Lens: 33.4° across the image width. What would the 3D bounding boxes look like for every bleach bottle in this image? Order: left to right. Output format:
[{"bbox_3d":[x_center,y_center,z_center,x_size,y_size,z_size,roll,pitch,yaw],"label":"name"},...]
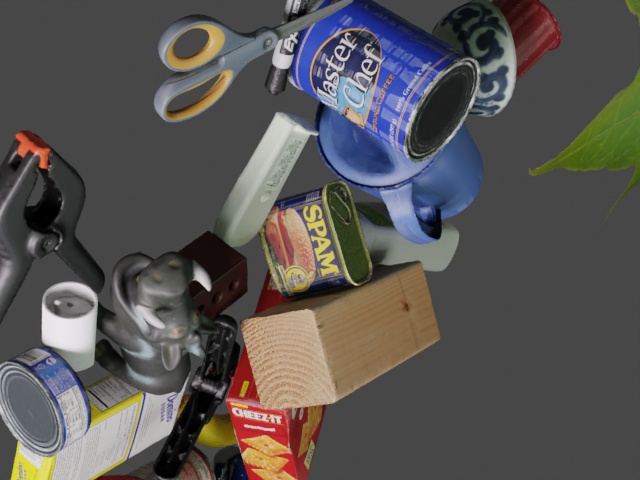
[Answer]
[{"bbox_3d":[0.054,-0.009,1.185,0.250,0.103,0.068,5,111,-54],"label":"bleach bottle"}]

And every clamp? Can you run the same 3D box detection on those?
[{"bbox_3d":[-0.202,-0.004,0.788,0.120,0.039,0.172,-26,143,-49],"label":"clamp"},{"bbox_3d":[-0.107,0.136,1.059,0.210,0.036,0.164,-52,165,-82],"label":"clamp"}]

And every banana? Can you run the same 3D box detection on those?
[{"bbox_3d":[-0.114,0.204,1.217,0.197,0.037,0.069,11,94,-65],"label":"banana"}]

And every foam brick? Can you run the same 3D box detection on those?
[{"bbox_3d":[-0.112,0.040,0.987,0.078,0.051,0.053,-39,151,-30],"label":"foam brick"}]

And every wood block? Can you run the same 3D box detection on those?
[{"bbox_3d":[0.026,0.091,1.059,0.205,0.090,0.091,-19,96,-54],"label":"wood block"}]

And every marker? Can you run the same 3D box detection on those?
[{"bbox_3d":[-0.026,-0.177,0.903,0.020,0.020,0.121,-26,143,-46],"label":"marker"}]

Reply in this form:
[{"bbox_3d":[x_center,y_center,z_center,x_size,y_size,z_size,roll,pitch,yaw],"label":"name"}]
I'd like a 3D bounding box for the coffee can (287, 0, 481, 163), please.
[{"bbox_3d":[0.055,-0.146,0.937,0.102,0.140,0.103,-40,152,-27],"label":"coffee can"}]

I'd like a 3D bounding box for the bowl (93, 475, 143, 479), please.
[{"bbox_3d":[-0.214,0.270,1.044,0.162,0.055,0.162,-9,154,-5],"label":"bowl"}]

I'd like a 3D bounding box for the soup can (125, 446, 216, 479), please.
[{"bbox_3d":[-0.171,0.272,1.156,0.102,0.069,0.069,-22,140,-48],"label":"soup can"}]

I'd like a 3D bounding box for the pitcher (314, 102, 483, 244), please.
[{"bbox_3d":[0.096,-0.083,1.097,0.149,0.145,0.242,-59,158,2],"label":"pitcher"}]

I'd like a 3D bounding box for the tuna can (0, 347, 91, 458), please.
[{"bbox_3d":[-0.225,0.130,0.864,0.033,0.086,0.086,-30,146,-44],"label":"tuna can"}]

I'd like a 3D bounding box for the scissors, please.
[{"bbox_3d":[-0.053,-0.168,0.844,0.201,0.016,0.096,-40,148,-15],"label":"scissors"}]

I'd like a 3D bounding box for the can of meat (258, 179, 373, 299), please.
[{"bbox_3d":[-0.007,0.001,1.036,0.057,0.084,0.102,-23,97,-62],"label":"can of meat"}]

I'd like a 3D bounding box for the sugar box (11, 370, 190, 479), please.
[{"bbox_3d":[-0.205,0.176,1.006,0.175,0.048,0.093,-28,145,-51],"label":"sugar box"}]

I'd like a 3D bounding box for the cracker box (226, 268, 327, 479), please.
[{"bbox_3d":[-0.037,0.159,1.170,0.214,0.072,0.164,86,17,-55],"label":"cracker box"}]

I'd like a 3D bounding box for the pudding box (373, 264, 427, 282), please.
[{"bbox_3d":[0.060,0.041,1.247,0.113,0.090,0.039,-2,126,-61],"label":"pudding box"}]

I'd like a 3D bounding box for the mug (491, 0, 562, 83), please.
[{"bbox_3d":[0.199,-0.218,1.181,0.081,0.093,0.117,-44,-169,-10],"label":"mug"}]
